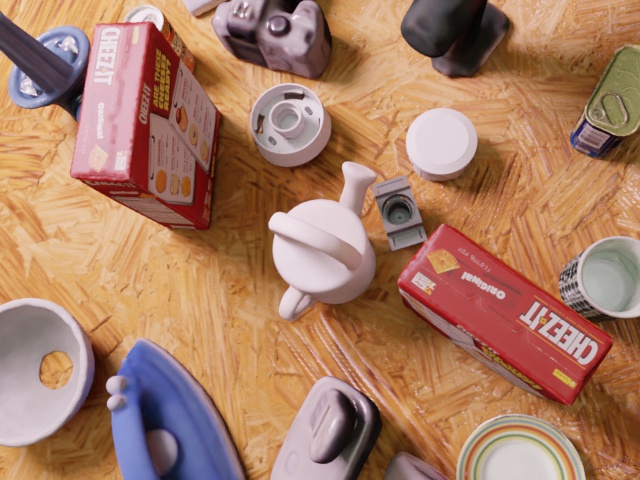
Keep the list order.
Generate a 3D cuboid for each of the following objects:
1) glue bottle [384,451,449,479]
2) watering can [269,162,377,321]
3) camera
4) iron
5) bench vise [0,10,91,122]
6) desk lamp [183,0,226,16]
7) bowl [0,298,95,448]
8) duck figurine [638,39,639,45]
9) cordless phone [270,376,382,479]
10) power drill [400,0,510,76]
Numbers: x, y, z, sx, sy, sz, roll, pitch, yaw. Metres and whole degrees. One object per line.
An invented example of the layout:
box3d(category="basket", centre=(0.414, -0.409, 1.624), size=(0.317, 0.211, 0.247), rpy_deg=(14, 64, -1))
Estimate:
box3d(category="glue bottle", centre=(0.098, 0.246, 0.548), size=(0.078, 0.173, 0.037), rpy_deg=(26, 84, 13))
box3d(category="watering can", centre=(0.004, 0.001, 0.602), size=(0.100, 0.194, 0.173), rpy_deg=(5, 79, 10))
box3d(category="camera", centre=(-0.050, -0.295, 0.719), size=(0.143, 0.101, 0.137), rpy_deg=(20, 82, 12))
box3d(category="iron", centre=(-0.177, 0.221, 0.613), size=(0.118, 0.141, 0.258), rpy_deg=(-28, 76, 3))
box3d(category="bench vise", centre=(-0.303, -0.201, 0.677), size=(0.207, 0.220, 0.121), rpy_deg=(25, 83, 13))
box3d(category="desk lamp", centre=(-0.121, -0.409, 0.695), size=(0.203, 0.214, 0.118), rpy_deg=(-30, 75, 2))
box3d(category="bowl", centre=(-0.336, 0.155, 0.685), size=(0.167, 0.075, 0.167), rpy_deg=(-2, 78, 9))
box3d(category="duck figurine", centre=(0.418, -0.222, 0.638), size=(0.104, 0.086, 0.077), rpy_deg=(18, 82, 12))
box3d(category="cordless phone", centre=(-0.003, 0.214, 0.564), size=(0.094, 0.185, 0.148), rpy_deg=(23, 83, 13))
box3d(category="power drill", centre=(0.173, -0.280, 0.625), size=(0.075, 0.208, 0.230), rpy_deg=(35, 86, 14))
